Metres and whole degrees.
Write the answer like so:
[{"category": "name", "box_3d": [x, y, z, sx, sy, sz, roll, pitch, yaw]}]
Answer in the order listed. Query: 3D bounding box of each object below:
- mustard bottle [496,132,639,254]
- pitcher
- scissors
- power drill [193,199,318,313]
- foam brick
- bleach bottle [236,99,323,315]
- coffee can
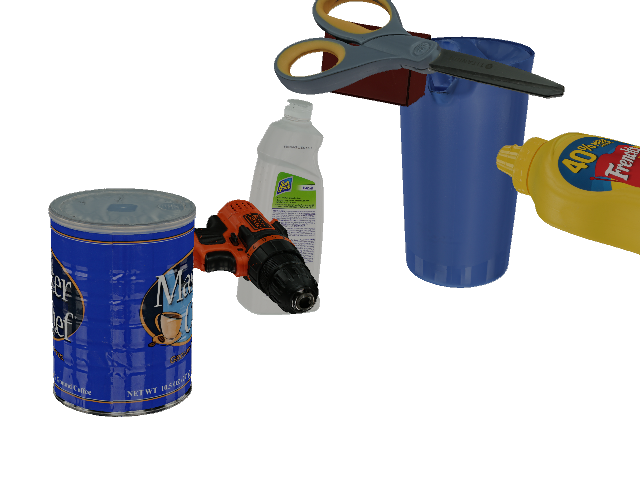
[{"category": "mustard bottle", "box_3d": [0.202, -0.031, 0.709, 0.192, 0.058, 0.096, 21, 40, 37]}, {"category": "pitcher", "box_3d": [0.148, -0.084, 1.094, 0.149, 0.243, 0.145, -10, 25, -20]}, {"category": "scissors", "box_3d": [0.043, -0.100, 0.632, 0.202, 0.096, 0.016, 44, -9, 45]}, {"category": "power drill", "box_3d": [-0.111, 0.023, 0.961, 0.187, 0.057, 0.185, -6, 26, -23]}, {"category": "foam brick", "box_3d": [0.045, -0.146, 0.876, 0.078, 0.051, 0.052, 14, 24, 19]}, {"category": "bleach bottle", "box_3d": [-0.035, -0.039, 1.252, 0.102, 0.251, 0.068, -2, 21, -31]}, {"category": "coffee can", "box_3d": [-0.143, 0.042, 0.772, 0.103, 0.140, 0.103, 3, 16, -1]}]
